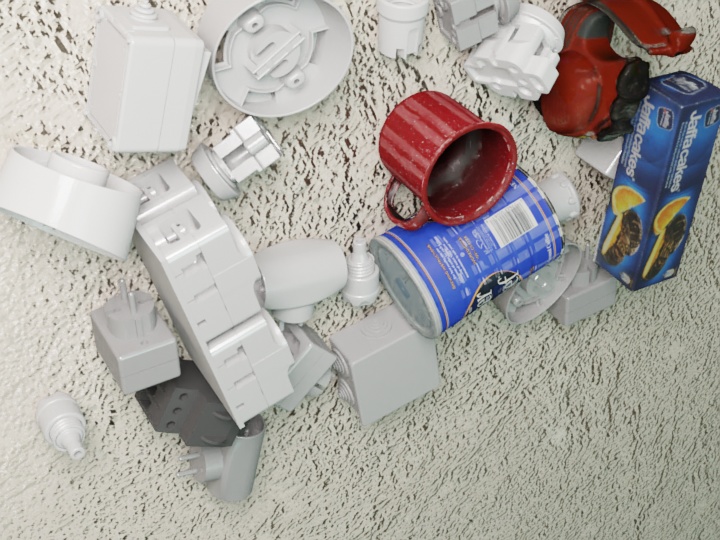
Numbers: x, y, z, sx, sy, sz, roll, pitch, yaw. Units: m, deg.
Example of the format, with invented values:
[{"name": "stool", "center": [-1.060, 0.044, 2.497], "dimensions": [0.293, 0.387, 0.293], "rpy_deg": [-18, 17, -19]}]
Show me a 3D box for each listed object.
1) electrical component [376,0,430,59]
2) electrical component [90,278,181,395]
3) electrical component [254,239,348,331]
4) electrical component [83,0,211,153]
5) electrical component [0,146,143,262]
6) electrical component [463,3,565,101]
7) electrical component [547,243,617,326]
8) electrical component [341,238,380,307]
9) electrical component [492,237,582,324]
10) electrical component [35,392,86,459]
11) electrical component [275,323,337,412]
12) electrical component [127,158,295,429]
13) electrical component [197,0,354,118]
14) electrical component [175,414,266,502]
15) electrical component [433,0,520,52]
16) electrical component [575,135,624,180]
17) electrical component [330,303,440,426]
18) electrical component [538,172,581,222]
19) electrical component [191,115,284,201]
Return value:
[{"name": "electrical component", "center": [0.032, -0.189, 0.818], "dimensions": [0.040, 0.040, 0.046], "rpy_deg": [-20, 138, -23]}, {"name": "electrical component", "center": [-0.174, 0.042, 0.823], "dimensions": [0.047, 0.065, 0.076], "rpy_deg": [-19, 131, -24]}, {"name": "electrical component", "center": [-0.056, 0.018, 0.908], "dimensions": [0.077, 0.043, 0.079], "rpy_deg": [-14, 129, -28]}, {"name": "electrical component", "center": [-0.141, -0.133, 0.717], "dimensions": [0.061, 0.061, 0.096], "rpy_deg": [-5, 125, -34]}, {"name": "electrical component", "center": [-0.197, -0.043, 0.720], "dimensions": [0.099, 0.099, 0.064], "rpy_deg": [15, 100, -42]}, {"name": "electrical component", "center": [0.131, -0.179, 0.877], "dimensions": [0.058, 0.078, 0.057], "rpy_deg": [43, 72, -47]}, {"name": "electrical component", "center": [0.224, 0.006, 1.102], "dimensions": [0.066, 0.047, 0.076], "rpy_deg": [-23, 132, -20]}, {"name": "electrical component", "center": [0.000, 0.000, 0.942], "dimensions": [0.035, 0.035, 0.061], "rpy_deg": [-19, 129, -24]}, {"name": "electrical component", "center": [0.168, 0.004, 1.046], "dimensions": [0.099, 0.064, 0.099], "rpy_deg": [-19, 131, -23]}, {"name": "electrical component", "center": [-0.232, 0.125, 0.847], "dimensions": [0.035, 0.061, 0.035], "rpy_deg": [-20, 132, -24]}, {"name": "electrical component", "center": [-0.052, 0.090, 0.963], "dimensions": [0.065, 0.047, 0.077], "rpy_deg": [-49, 136, 6]}, {"name": "electrical component", "center": [-0.114, 0.017, 0.819], "dimensions": [0.060, 0.105, 0.186], "rpy_deg": [-30, 135, -14]}, {"name": "electrical component", "center": [-0.062, -0.157, 0.754], "dimensions": [0.099, 0.064, 0.099], "rpy_deg": [-20, 132, -24]}, {"name": "electrical component", "center": [-0.129, 0.169, 0.970], "dimensions": [0.079, 0.044, 0.077], "rpy_deg": [-7, 126, -33]}, {"name": "electrical component", "center": [0.091, -0.208, 0.842], "dimensions": [0.055, 0.048, 0.066], "rpy_deg": [-26, 134, -7]}, {"name": "electrical component", "center": [0.264, -0.121, 1.033], "dimensions": [0.083, 0.047, 0.075], "rpy_deg": [19, 110, -43]}, {"name": "electrical component", "center": [0.023, 0.085, 1.013], "dimensions": [0.100, 0.048, 0.099], "rpy_deg": [-26, 134, -18]}, {"name": "electrical component", "center": [0.173, -0.061, 1.016], "dimensions": [0.062, 0.048, 0.048], "rpy_deg": [-24, 134, -10]}, {"name": "electrical component", "center": [-0.091, -0.084, 0.796], "dimensions": [0.055, 0.066, 0.048], "rpy_deg": [-35, 98, 6]}]
